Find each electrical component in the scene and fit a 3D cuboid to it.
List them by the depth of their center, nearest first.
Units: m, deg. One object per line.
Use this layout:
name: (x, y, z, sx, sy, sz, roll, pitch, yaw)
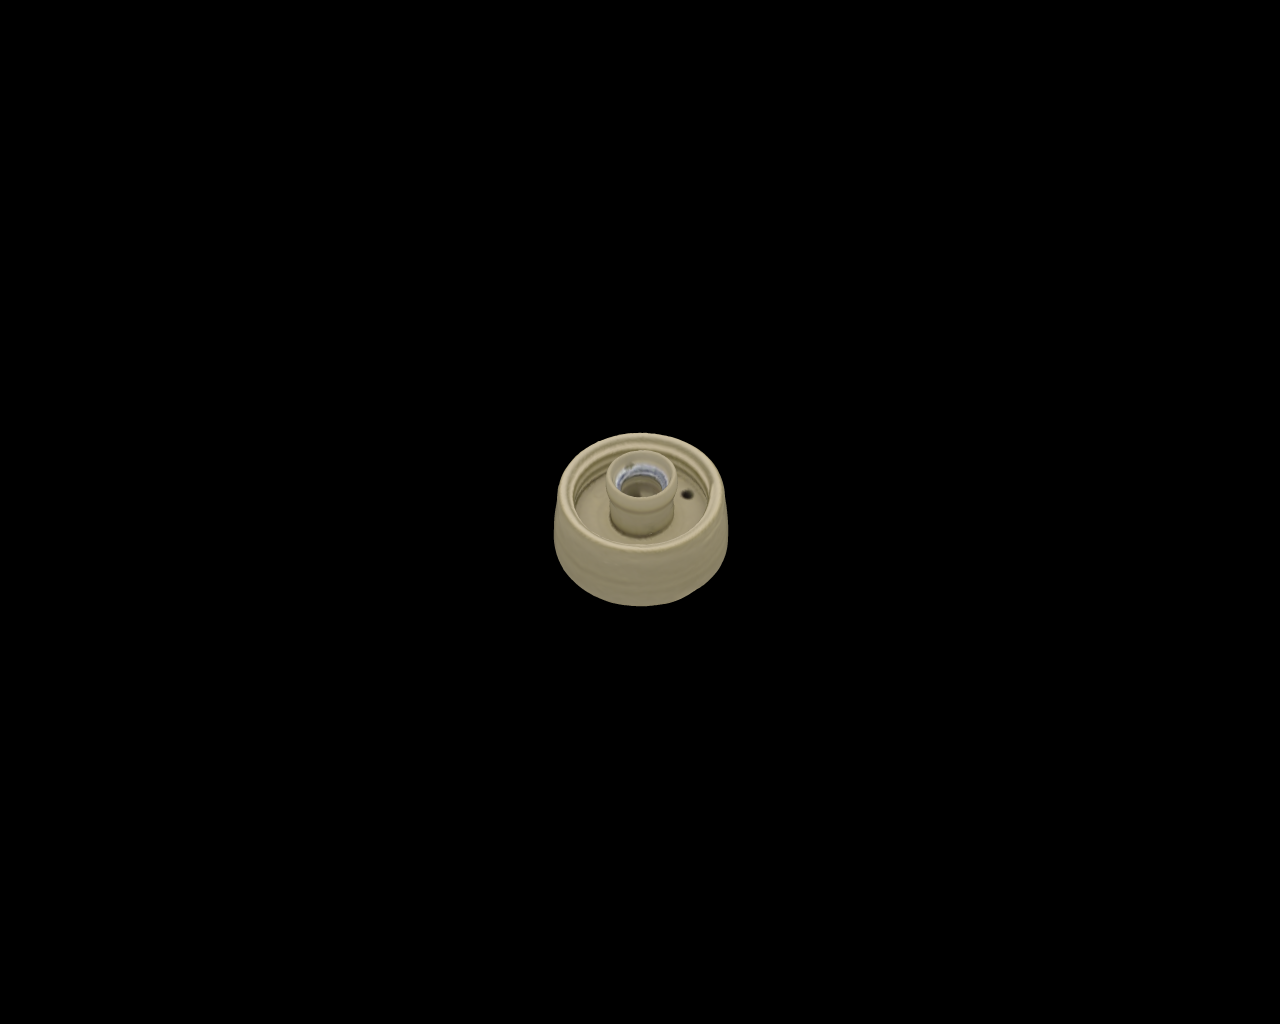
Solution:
electrical component: (0.001, -0.003, 0.650, 0.108, 0.108, 0.060, 0, -43, 0)
